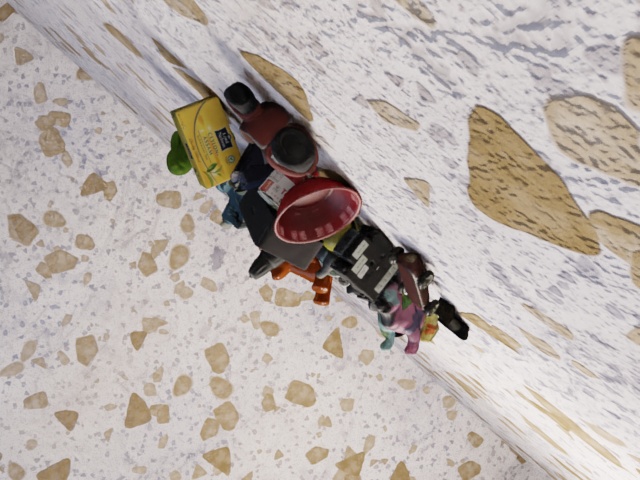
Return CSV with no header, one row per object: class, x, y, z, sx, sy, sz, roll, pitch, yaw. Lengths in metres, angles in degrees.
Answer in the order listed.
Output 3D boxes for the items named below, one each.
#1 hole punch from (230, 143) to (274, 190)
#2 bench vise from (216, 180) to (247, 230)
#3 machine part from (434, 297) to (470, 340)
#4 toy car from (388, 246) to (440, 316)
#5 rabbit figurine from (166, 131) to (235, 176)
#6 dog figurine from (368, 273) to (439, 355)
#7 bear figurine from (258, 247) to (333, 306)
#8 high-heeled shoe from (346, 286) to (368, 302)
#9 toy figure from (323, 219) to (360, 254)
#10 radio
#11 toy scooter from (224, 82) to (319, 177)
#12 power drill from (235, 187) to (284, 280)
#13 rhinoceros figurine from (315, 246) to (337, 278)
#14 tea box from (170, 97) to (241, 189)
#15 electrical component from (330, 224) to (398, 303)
hole punch,-0.116,-0.144,1.058,0.092,0.116,0.142,34,175,-10
bench vise,-0.238,-0.149,1.417,0.241,0.129,0.223,47,138,21
machine part,0.282,0.172,1.160,0.084,0.039,0.138,46,179,38
toy car,0.186,0.080,1.033,0.089,0.053,0.202,38,169,32
rabbit figurine,-0.320,-0.236,1.319,0.121,0.170,0.159,46,171,-31
dog figurine,0.191,0.150,1.263,0.109,0.191,0.219,8,120,45
bear figurine,-0.065,0.079,1.357,0.196,0.132,0.120,7,149,3
high-heeled shoe,0.165,0.153,1.654,0.145,0.086,0.249,13,-164,-10
toy figure,0.070,0.015,1.116,0.180,0.082,0.089,49,-160,-35
radio,-0.083,-0.034,1.101,0.131,0.073,0.230,29,-166,-26
toy scooter,-0.077,-0.165,0.855,0.184,0.075,0.135,44,173,1
power drill,-0.115,-0.046,1.268,0.207,0.232,0.086,60,160,-15
rhinoceros figurine,-0.003,-0.004,1.220,0.190,0.073,0.112,56,145,27
tea box,-0.233,-0.203,1.123,0.068,0.098,0.169,28,142,61
electrical component,0.089,0.038,1.049,0.134,0.115,0.058,46,167,-33
